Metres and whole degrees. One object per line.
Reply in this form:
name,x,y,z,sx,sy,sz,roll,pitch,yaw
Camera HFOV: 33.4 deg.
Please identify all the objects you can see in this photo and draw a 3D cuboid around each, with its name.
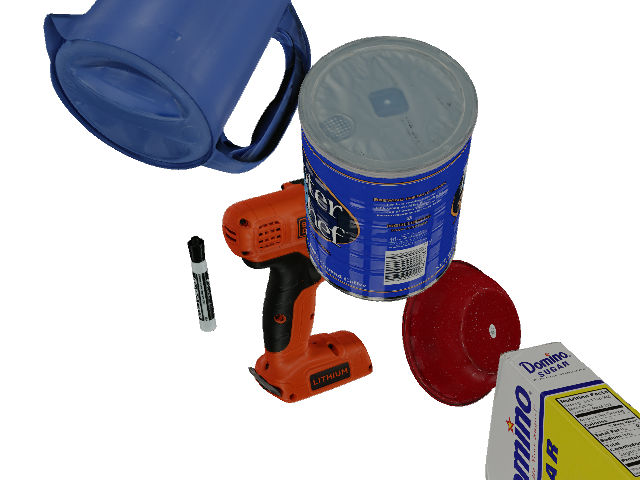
coffee can,0.040,-0.041,0.663,0.103,0.103,0.140,0,-34,2
power drill,0.005,0.033,0.911,0.184,0.188,0.057,-15,27,-28
sugar box,0.143,0.133,0.519,0.048,0.093,0.176,-9,27,-23
marker,-0.135,0.049,1.210,0.020,0.121,0.020,-4,30,2
bowl,0.166,0.099,1.155,0.161,0.162,0.055,0,-6,-37
pitcher,-0.082,-0.176,0.818,0.145,0.242,0.149,13,-32,25
